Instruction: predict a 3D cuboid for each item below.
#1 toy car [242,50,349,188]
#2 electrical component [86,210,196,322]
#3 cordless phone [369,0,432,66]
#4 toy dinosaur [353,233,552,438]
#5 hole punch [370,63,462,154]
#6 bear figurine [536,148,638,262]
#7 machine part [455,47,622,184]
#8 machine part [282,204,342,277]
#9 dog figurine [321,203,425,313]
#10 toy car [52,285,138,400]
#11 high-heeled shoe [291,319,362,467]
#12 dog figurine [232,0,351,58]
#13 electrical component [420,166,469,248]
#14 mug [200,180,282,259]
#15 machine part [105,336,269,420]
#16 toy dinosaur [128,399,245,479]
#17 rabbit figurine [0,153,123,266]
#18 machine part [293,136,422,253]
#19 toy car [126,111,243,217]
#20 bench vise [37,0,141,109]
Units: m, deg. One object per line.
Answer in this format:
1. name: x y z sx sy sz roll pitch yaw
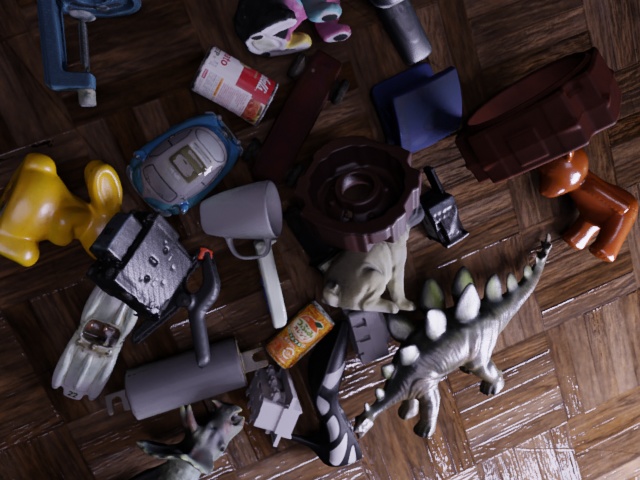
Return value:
1. toy car: -0.035 -0.172 0.776 0.089 0.053 0.202 28 99 -7
2. electrical component: -0.239 0.027 0.714 0.134 0.058 0.115 59 44 -46
3. cordless phone: 0.142 -0.360 0.773 0.146 0.089 0.184 -36 118 -2
4. toy dinosaur: 0.227 0.154 0.864 0.471 0.105 0.198 -31 114 -24
5. hole punch: 0.150 -0.192 0.796 0.142 0.092 0.115 -29 112 -8
6. bear figurine: 0.410 -0.072 0.867 0.196 0.120 0.132 30 98 -16
7. machine part: 0.305 -0.176 0.760 0.087 0.201 0.201 55 42 -11
8. machine part: -0.002 -0.003 0.829 0.084 0.039 0.138 -40 110 7
9. dog figurine: 0.073 0.004 0.781 0.121 0.172 0.190 5 90 30
10. toy car: -0.319 0.141 0.776 0.073 0.056 0.201 25 95 -17
11. high-heeled shoe: 0.043 0.256 0.875 0.145 0.086 0.248 19 102 -19
12. dog figurine: -0.030 -0.370 0.706 0.192 0.108 0.219 -6 86 18
13. electrical component: 0.180 -0.052 0.840 0.048 0.075 0.119 -32 111 -5
14. mug: -0.113 -0.027 0.771 0.107 0.081 0.109 -4 97 13
15. machine part: -0.199 0.206 0.807 0.243 0.079 0.079 -15 105 -8
16. toy dinosaur: -0.270 0.422 0.823 0.405 0.131 0.192 -43 95 3
17. rabbit figurine: -0.329 -0.034 0.723 0.173 0.122 0.162 30 84 -31
18. machine part: 0.054 -0.065 0.754 0.179 0.179 0.056 -28 146 -6
19. toy car: -0.182 -0.101 0.732 0.162 0.103 0.109 -36 108 -2
20. bench vise: -0.318 -0.284 0.652 0.224 0.129 0.240 -4 96 -13
